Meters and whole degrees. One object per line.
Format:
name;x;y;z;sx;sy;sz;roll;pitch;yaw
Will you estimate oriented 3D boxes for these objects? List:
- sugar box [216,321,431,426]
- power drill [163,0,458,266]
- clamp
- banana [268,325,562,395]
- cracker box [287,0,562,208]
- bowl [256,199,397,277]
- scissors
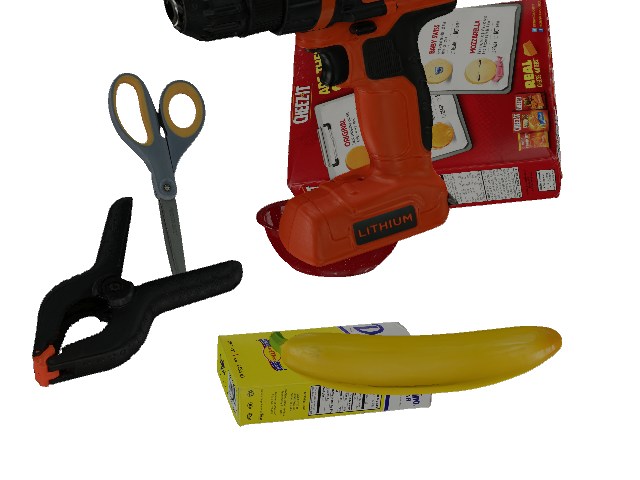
sugar box;0.003;0.115;0.948;0.176;0.048;0.093;-6;27;-15
power drill;0.008;-0.082;0.600;0.184;0.188;0.057;-17;33;-22
clamp;-0.154;0.035;0.786;0.120;0.039;0.171;33;50;26
banana;0.059;0.073;0.694;0.198;0.037;0.069;1;27;7
cracker box;0.086;-0.107;0.886;0.214;0.164;0.072;-5;-31;14
bowl;0.014;-0.001;1.111;0.162;0.055;0.162;0;16;0
scissors;-0.123;-0.058;0.942;0.096;0.202;0.016;-23;-2;-29
